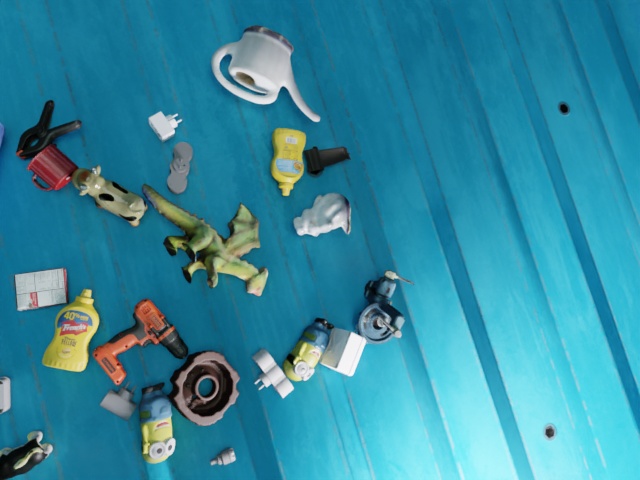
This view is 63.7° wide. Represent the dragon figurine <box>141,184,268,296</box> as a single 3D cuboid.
[{"bbox_3d":[-0.278,-0.015,1.392,0.246,0.121,0.409,-31,93,-36],"label":"dragon figurine"}]

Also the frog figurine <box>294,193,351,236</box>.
[{"bbox_3d":[0.004,-0.074,1.470,0.159,0.119,0.141,0,48,-9],"label":"frog figurine"}]

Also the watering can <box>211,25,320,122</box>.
[{"bbox_3d":[-0.137,-0.488,1.500,0.346,0.103,0.227,20,74,-13],"label":"watering can"}]
